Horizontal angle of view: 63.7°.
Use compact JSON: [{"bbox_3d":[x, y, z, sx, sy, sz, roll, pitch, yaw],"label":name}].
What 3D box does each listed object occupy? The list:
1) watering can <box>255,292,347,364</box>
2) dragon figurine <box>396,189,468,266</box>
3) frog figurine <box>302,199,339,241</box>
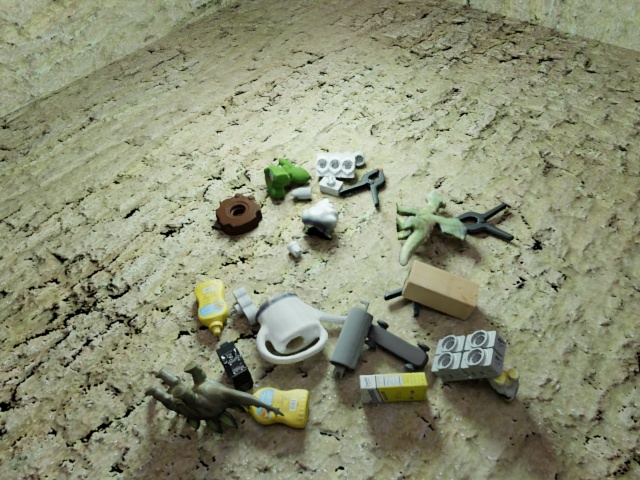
[{"bbox_3d":[-0.048,0.247,1.557,0.351,0.101,0.228,-21,49,-29],"label":"watering can"},{"bbox_3d":[0.375,-0.041,1.738,0.243,0.119,0.420,0,39,6],"label":"dragon figurine"},{"bbox_3d":[0.006,-0.093,1.849,0.137,0.120,0.163,0,56,33],"label":"frog figurine"}]
